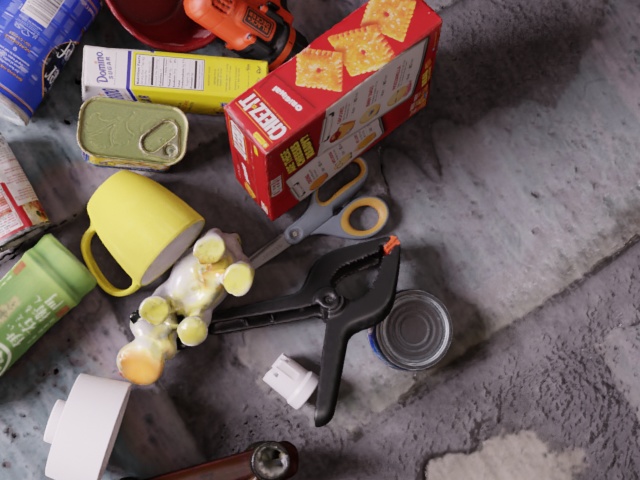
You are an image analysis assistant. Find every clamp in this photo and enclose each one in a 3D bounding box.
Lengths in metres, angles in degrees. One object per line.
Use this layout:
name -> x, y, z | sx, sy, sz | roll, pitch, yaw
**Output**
clamp -> 0.000, 0.066, 1.070 | 0.165, 0.036, 0.209 | 31, 65, 21

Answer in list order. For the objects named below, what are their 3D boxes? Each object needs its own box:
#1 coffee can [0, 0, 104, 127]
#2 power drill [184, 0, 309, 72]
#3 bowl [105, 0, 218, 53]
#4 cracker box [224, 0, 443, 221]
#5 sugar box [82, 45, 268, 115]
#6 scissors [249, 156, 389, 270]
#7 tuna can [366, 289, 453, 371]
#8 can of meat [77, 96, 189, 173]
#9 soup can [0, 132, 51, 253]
coffee can -> -0.286, -0.194, 1.011 | 0.102, 0.103, 0.140 | 32, 80, -8
power drill -> -0.033, -0.261, 1.078 | 0.184, 0.057, 0.187 | 29, 72, -35
bowl -> -0.159, -0.261, 1.050 | 0.161, 0.055, 0.162 | 1, 88, -39
cracker box -> 0.013, -0.133, 1.036 | 0.213, 0.164, 0.072 | -37, 73, -13
sugar box -> -0.143, -0.152, 1.044 | 0.176, 0.093, 0.048 | 0, 85, -11
scissors -> -0.007, 0.001, 1.099 | 0.096, 0.016, 0.201 | 40, 79, -6
tuna can -> 0.093, 0.093, 1.105 | 0.086, 0.034, 0.086 | 1, 85, -12
can of meat -> -0.183, -0.098, 1.035 | 0.102, 0.084, 0.057 | 6, 84, -12
soup can -> -0.309, -0.044, 1.011 | 0.068, 0.068, 0.102 | -29, 91, -13
